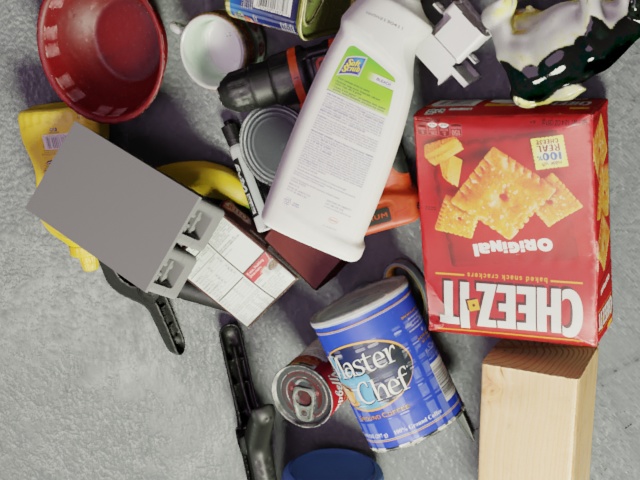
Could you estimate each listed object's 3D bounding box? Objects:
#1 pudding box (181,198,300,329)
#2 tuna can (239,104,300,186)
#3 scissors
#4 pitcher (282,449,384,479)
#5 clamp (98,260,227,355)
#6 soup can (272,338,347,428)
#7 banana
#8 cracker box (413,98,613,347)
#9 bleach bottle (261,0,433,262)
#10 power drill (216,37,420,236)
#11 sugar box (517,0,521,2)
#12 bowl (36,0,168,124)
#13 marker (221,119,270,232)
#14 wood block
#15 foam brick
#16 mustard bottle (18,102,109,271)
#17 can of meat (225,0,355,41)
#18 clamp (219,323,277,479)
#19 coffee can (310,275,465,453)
[{"bbox_3d":[-0.087,0.025,1.117,0.113,0.039,0.090,41,117,-9],"label":"pudding box"},{"bbox_3d":[-0.036,-0.098,1.071,0.086,0.033,0.086,9,112,25],"label":"tuna can"},{"bbox_3d":[0.091,0.117,1.091,0.096,0.016,0.202,-9,103,31],"label":"scissors"},{"bbox_3d":[0.021,0.358,1.147,0.149,0.145,0.243,2,106,11],"label":"pitcher"},{"bbox_3d":[-0.182,0.058,1.180,0.171,0.039,0.120,36,120,-10],"label":"clamp"},{"bbox_3d":[0.004,0.140,1.094,0.069,0.102,0.068,9,112,25],"label":"soup can"},{"bbox_3d":[-0.155,-0.048,1.135,0.198,0.037,0.069,-3,89,19],"label":"banana"},{"bbox_3d":[0.175,-0.018,0.966,0.164,0.072,0.214,4,110,27],"label":"cracker box"},{"bbox_3d":[0.039,-0.114,0.940,0.102,0.068,0.251,23,102,-3],"label":"bleach bottle"},{"bbox_3d":[0.012,-0.094,1.006,0.184,0.057,0.187,-14,105,9],"label":"power drill"},{"bbox_3d":[0.154,-0.297,0.893,0.093,0.048,0.176,-32,90,32],"label":"sugar box"},{"bbox_3d":[-0.216,-0.206,1.114,0.162,0.055,0.162,10,112,25],"label":"bowl"},{"bbox_3d":[-0.075,-0.067,1.097,0.020,0.020,0.121,-24,82,32],"label":"marker"},{"bbox_3d":[0.206,0.201,1.017,0.091,0.090,0.206,8,110,25],"label":"wood block"},{"bbox_3d":[-0.007,0.001,1.080,0.078,0.052,0.051,45,122,7],"label":"foam brick"},{"bbox_3d":[-0.273,-0.057,1.195,0.096,0.058,0.191,-4,107,11],"label":"mustard bottle"},{"bbox_3d":[-0.026,-0.225,0.982,0.084,0.101,0.057,20,115,23],"label":"can of meat"},{"bbox_3d":[-0.070,0.215,1.156,0.036,0.165,0.210,-12,114,-12],"label":"clamp"},{"bbox_3d":[0.065,0.119,1.034,0.103,0.102,0.140,-21,97,32],"label":"coffee can"}]
